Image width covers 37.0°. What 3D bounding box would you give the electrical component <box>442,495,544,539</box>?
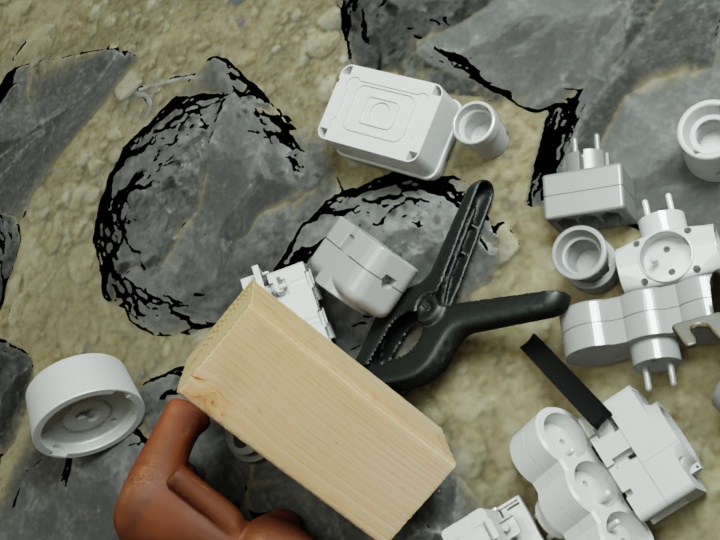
[{"bbox_3d":[0.115,0.245,0.825,0.079,0.063,0.121,-35,62,15],"label":"electrical component"}]

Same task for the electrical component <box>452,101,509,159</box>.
[{"bbox_3d":[0.108,-0.122,0.947,0.040,0.046,0.040,-8,72,25],"label":"electrical component"}]

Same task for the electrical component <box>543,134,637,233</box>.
[{"bbox_3d":[0.189,-0.076,0.890,0.066,0.047,0.076,-8,72,25],"label":"electrical component"}]

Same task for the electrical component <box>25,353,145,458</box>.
[{"bbox_3d":[-0.269,0.125,1.038,0.108,0.108,0.060,-38,55,13],"label":"electrical component"}]

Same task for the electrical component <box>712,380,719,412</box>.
[{"bbox_3d":[0.295,0.092,0.779,0.057,0.058,0.078,36,109,32],"label":"electrical component"}]

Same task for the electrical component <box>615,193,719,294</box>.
[{"bbox_3d":[0.242,-0.022,0.849,0.077,0.044,0.079,-16,68,23],"label":"electrical component"}]

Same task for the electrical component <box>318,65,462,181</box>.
[{"bbox_3d":[0.030,-0.134,0.985,0.113,0.057,0.078,19,85,31],"label":"electrical component"}]

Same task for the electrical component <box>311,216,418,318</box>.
[{"bbox_3d":[0.000,0.000,0.947,0.059,0.054,0.095,-55,33,3],"label":"electrical component"}]

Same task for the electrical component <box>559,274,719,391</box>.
[{"bbox_3d":[0.226,0.056,0.826,0.138,0.052,0.073,-14,64,23],"label":"electrical component"}]

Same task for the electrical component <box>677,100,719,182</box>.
[{"bbox_3d":[0.280,-0.103,0.851,0.055,0.047,0.055,-8,72,25],"label":"electrical component"}]

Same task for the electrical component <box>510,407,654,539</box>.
[{"bbox_3d":[0.160,0.182,0.828,0.138,0.052,0.073,60,137,25],"label":"electrical component"}]

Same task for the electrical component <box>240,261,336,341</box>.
[{"bbox_3d":[-0.057,0.059,0.965,0.063,0.078,0.121,-20,66,1],"label":"electrical component"}]

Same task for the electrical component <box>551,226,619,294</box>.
[{"bbox_3d":[0.184,-0.007,0.868,0.045,0.055,0.045,-8,72,25],"label":"electrical component"}]

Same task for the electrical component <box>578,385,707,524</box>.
[{"bbox_3d":[0.217,0.137,0.811,0.056,0.050,0.089,-37,62,14],"label":"electrical component"}]
